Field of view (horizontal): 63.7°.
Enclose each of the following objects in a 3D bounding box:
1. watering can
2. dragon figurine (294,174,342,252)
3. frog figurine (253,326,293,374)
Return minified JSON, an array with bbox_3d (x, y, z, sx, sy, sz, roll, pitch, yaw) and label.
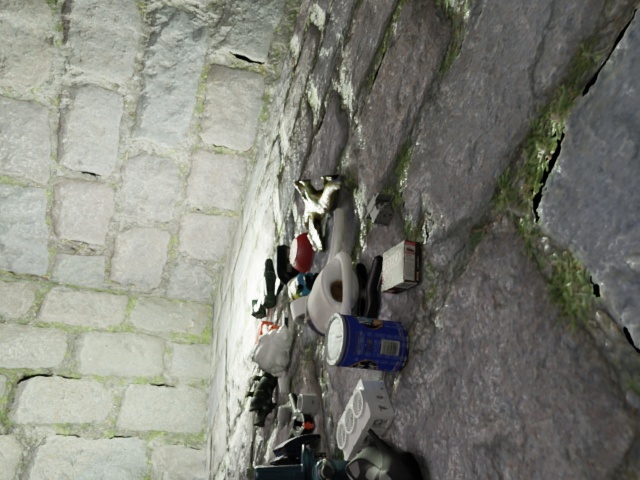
[{"bbox_3d":[0.036,0.104,1.341,0.219,0.104,0.356,117,158,-47],"label":"watering can"},{"bbox_3d":[0.005,-0.082,1.622,0.412,0.122,0.241,-149,53,-74],"label":"dragon figurine"},{"bbox_3d":[-0.152,0.376,1.766,0.139,0.123,0.156,56,133,20],"label":"frog figurine"}]
